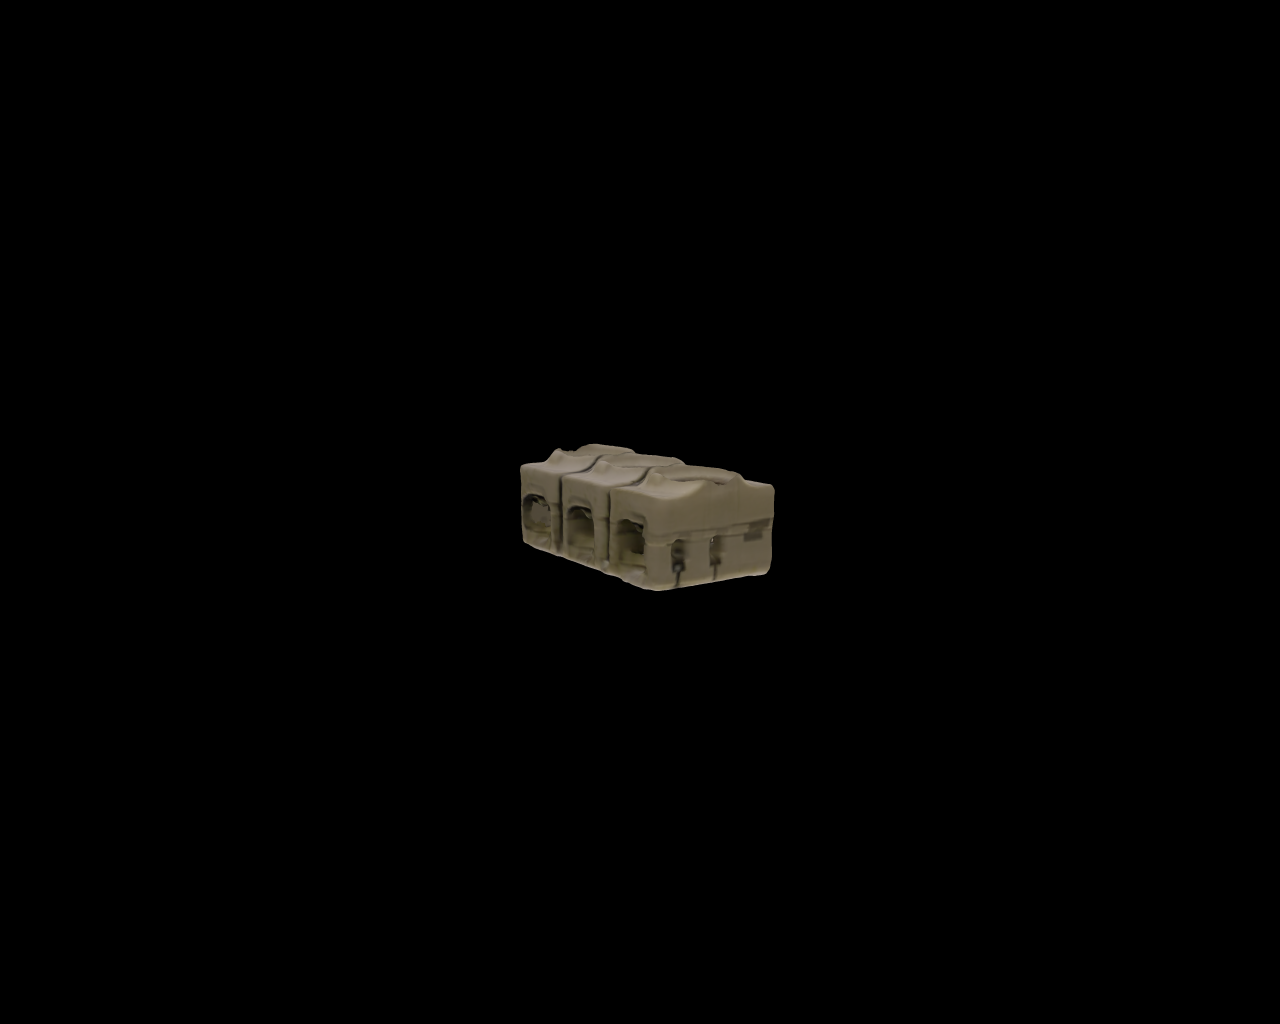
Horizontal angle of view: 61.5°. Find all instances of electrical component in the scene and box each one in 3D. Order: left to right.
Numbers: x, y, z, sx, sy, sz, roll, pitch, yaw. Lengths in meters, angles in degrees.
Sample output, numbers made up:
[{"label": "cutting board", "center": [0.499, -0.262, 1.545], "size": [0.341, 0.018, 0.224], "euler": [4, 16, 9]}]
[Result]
[{"label": "electrical component", "center": [0.001, -0.003, 0.650], "size": [0.090, 0.061, 0.150], "euler": [-8, 14, -35]}]
